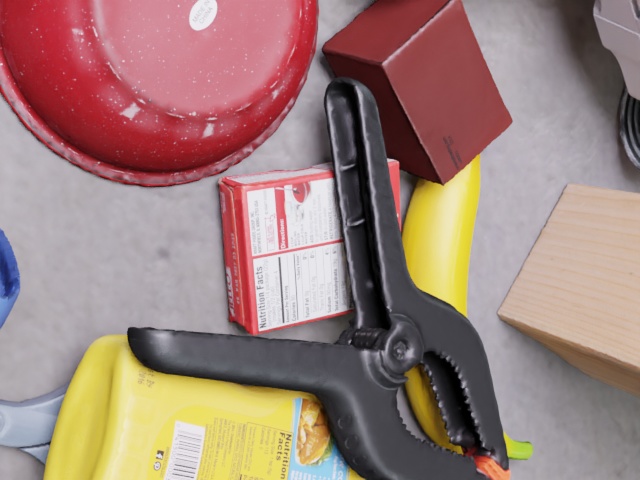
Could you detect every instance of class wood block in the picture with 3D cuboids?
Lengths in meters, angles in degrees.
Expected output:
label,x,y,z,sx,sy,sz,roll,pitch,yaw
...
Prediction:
label,x,y,z,sx,sy,sz,roll,pitch,yaw
wood block,0.195,0.040,0.530,0.090,0.206,0.091,32,85,-25

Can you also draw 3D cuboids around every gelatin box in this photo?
label,x,y,z,sx,sy,sz,roll,pitch,yaw
gelatin box,-0.004,0.001,0.524,0.089,0.030,0.073,-11,106,-26

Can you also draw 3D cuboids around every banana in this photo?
label,x,y,z,sx,sy,sz,roll,pitch,yaw
banana,0.070,0.042,0.569,0.069,0.037,0.198,-27,114,-40

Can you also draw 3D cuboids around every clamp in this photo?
label,x,y,z,sx,sy,sz,roll,pitch,yaw
clamp,0.028,0.040,0.497,0.209,0.036,0.164,43,65,-28

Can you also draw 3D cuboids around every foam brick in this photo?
label,x,y,z,sx,sy,sz,roll,pitch,yaw
foam brick,0.047,-0.075,0.515,0.053,0.051,0.078,-42,126,-15

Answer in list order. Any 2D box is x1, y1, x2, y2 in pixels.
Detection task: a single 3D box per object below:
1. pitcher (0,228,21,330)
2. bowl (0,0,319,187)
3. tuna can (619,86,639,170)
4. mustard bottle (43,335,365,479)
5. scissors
label,x,y,z,sx,sy,sz,roll,pitch,yaw
pitcher,-0.173,-0.011,0.311,0.149,0.243,0.145,-20,112,-18
bowl,-0.061,-0.100,0.460,0.161,0.055,0.162,-6,103,-26
tuna can,0.208,-0.073,0.587,0.033,0.086,0.086,9,96,-30
mustard bottle,-0.031,0.112,0.499,0.191,0.058,0.096,22,73,-38
scissors,-0.131,0.066,0.478,0.201,0.016,0.096,34,82,-29
